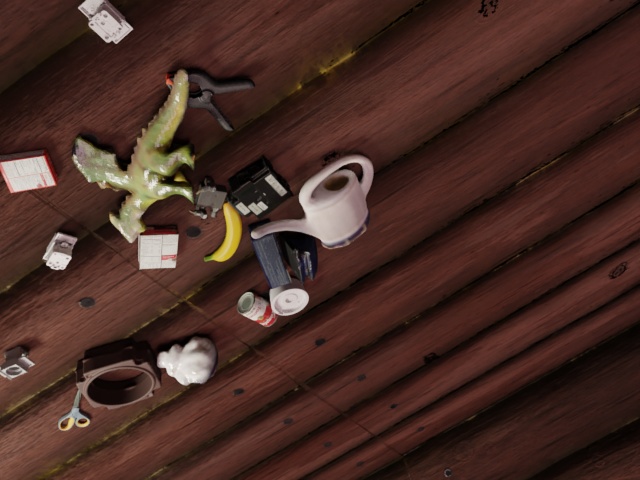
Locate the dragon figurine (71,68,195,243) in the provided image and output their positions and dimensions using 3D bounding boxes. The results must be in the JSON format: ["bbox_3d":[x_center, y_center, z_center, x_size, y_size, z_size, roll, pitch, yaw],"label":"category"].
[{"bbox_3d":[-0.374,-0.160,1.041,0.243,0.125,0.400,-1,129,-12],"label":"dragon figurine"}]

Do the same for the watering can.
[{"bbox_3d":[0.004,-0.063,1.257,0.350,0.105,0.219,-39,134,-13],"label":"watering can"}]

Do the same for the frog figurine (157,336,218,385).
[{"bbox_3d":[-0.377,0.340,1.472,0.158,0.123,0.138,24,85,-27],"label":"frog figurine"}]
